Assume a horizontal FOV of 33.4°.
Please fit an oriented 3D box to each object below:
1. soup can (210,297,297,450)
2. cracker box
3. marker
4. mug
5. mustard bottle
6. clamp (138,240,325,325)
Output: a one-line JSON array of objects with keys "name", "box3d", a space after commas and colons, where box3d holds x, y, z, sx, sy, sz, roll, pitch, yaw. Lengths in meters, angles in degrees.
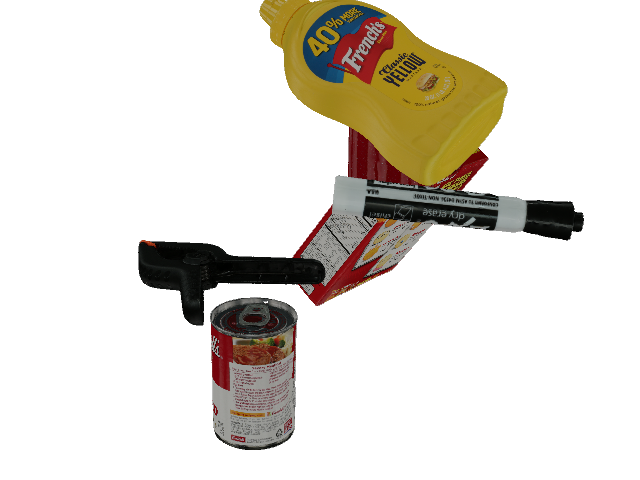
[{"name": "soup can", "box3d": [-0.052, 0.105, 0.843, 0.068, 0.102, 0.068, 1, 22, -1]}, {"name": "cracker box", "box3d": [0.074, -0.033, 1.244, 0.163, 0.072, 0.214, -22, -25, -49]}, {"name": "marker", "box3d": [0.066, -0.015, 0.517, 0.121, 0.020, 0.020, 6, 0, 1]}, {"name": "mug", "box3d": [0.079, -0.086, 0.994, 0.117, 0.081, 0.093, 2, 15, 2]}, {"name": "mustard bottle", "box3d": [0.032, -0.123, 0.769, 0.192, 0.096, 0.058, 36, -26, 21]}, {"name": "clamp", "box3d": [-0.123, 0.034, 1.061, 0.210, 0.036, 0.164, 12, 21, 39]}]
